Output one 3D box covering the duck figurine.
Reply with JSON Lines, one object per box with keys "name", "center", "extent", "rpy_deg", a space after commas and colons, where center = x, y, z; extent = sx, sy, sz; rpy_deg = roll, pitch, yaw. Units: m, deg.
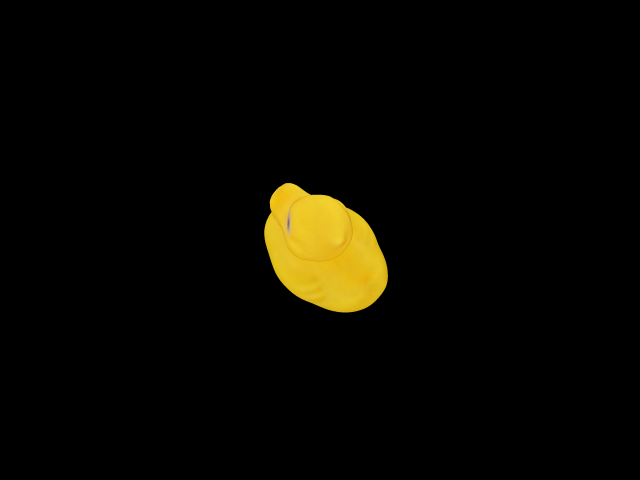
{"name": "duck figurine", "center": [0.004, 0.001, 0.400], "extent": [0.104, 0.086, 0.077], "rpy_deg": [43, 78, 11]}
